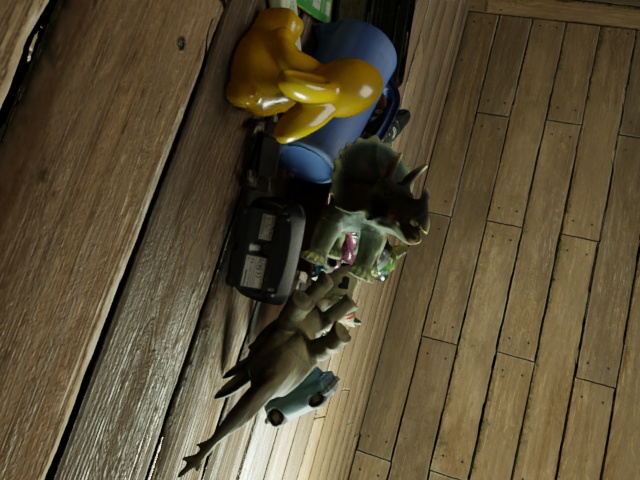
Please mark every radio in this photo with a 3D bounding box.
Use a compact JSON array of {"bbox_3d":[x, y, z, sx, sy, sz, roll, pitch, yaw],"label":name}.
[{"bbox_3d":[0.092,-0.374,0.935,0.073,0.131,0.229,-52,151,-61],"label":"radio"}]

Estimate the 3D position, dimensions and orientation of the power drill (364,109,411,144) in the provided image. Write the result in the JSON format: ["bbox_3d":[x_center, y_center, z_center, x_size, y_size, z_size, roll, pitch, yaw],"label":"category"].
[{"bbox_3d":[0.140,-0.195,1.290,0.232,0.086,0.207,-33,146,-45],"label":"power drill"}]

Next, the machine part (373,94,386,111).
[{"bbox_3d":[0.119,-0.388,1.112,0.201,0.087,0.201,49,57,-71],"label":"machine part"}]

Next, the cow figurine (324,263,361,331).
[{"bbox_3d":[0.037,0.122,1.151,0.195,0.127,0.085,-59,136,-51],"label":"cow figurine"}]

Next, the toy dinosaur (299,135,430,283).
[{"bbox_3d":[0.065,-0.047,0.807,0.405,0.131,0.192,-76,-170,-85],"label":"toy dinosaur"}]

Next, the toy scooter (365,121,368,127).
[{"bbox_3d":[0.039,-0.200,1.008,0.184,0.075,0.135,-55,154,-48],"label":"toy scooter"}]

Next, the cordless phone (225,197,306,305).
[{"bbox_3d":[-0.075,0.009,0.786,0.184,0.089,0.146,-122,-136,-84],"label":"cordless phone"}]

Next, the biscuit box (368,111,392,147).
[{"bbox_3d":[0.154,-0.242,1.408,0.059,0.063,0.202,-60,158,-48],"label":"biscuit box"}]

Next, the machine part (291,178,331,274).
[{"bbox_3d":[-0.020,-0.029,0.927,0.179,0.056,0.179,11,91,-86],"label":"machine part"}]

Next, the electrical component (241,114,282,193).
[{"bbox_3d":[-0.078,-0.116,0.717,0.078,0.045,0.102,-117,-144,-67],"label":"electrical component"}]

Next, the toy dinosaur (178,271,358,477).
[{"bbox_3d":[-0.053,0.167,0.781,0.198,0.105,0.471,-47,175,17],"label":"toy dinosaur"}]

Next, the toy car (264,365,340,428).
[{"bbox_3d":[-0.049,0.280,1.026,0.103,0.162,0.109,59,26,4],"label":"toy car"}]

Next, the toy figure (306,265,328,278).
[{"bbox_3d":[-0.001,-0.003,1.046,0.058,0.064,0.154,-19,124,-65],"label":"toy figure"}]

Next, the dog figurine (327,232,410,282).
[{"bbox_3d":[0.111,0.001,1.134,0.219,0.109,0.191,-9,105,-57],"label":"dog figurine"}]

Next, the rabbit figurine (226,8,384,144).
[{"bbox_3d":[-0.014,-0.190,0.633,0.162,0.173,0.121,-64,165,-52],"label":"rabbit figurine"}]

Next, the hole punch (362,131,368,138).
[{"bbox_3d":[0.067,-0.153,1.097,0.142,0.092,0.115,-62,164,-23],"label":"hole punch"}]

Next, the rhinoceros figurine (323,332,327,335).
[{"bbox_3d":[0.003,0.195,1.236,0.190,0.073,0.112,-53,163,-61],"label":"rhinoceros figurine"}]
